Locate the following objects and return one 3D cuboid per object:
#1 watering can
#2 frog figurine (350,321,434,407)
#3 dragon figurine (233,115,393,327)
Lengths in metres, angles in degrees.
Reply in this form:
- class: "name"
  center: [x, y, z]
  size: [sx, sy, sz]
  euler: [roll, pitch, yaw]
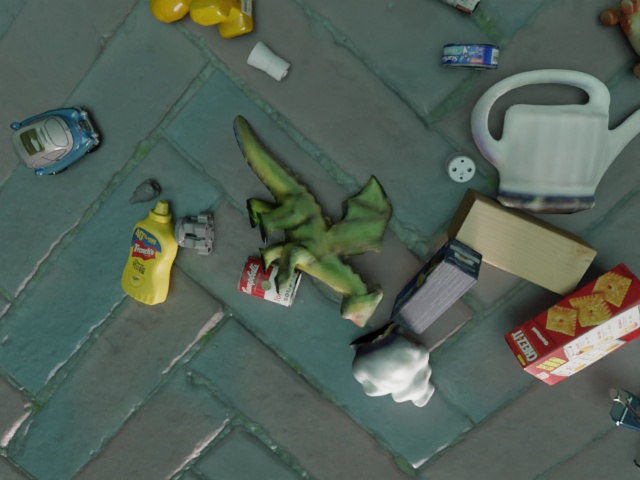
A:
- class: "watering can"
  center: [0.406, -0.148, 0.805]
  size: [0.348, 0.105, 0.222]
  euler: [2, 102, -1]
- class: "frog figurine"
  center: [0.138, 0.240, 0.930]
  size: [0.138, 0.122, 0.160]
  euler: [-30, 87, -5]
- class: "dragon figurine"
  center: [0.003, -0.045, 0.894]
  size: [0.243, 0.121, 0.412]
  euler: [-12, 83, -11]
